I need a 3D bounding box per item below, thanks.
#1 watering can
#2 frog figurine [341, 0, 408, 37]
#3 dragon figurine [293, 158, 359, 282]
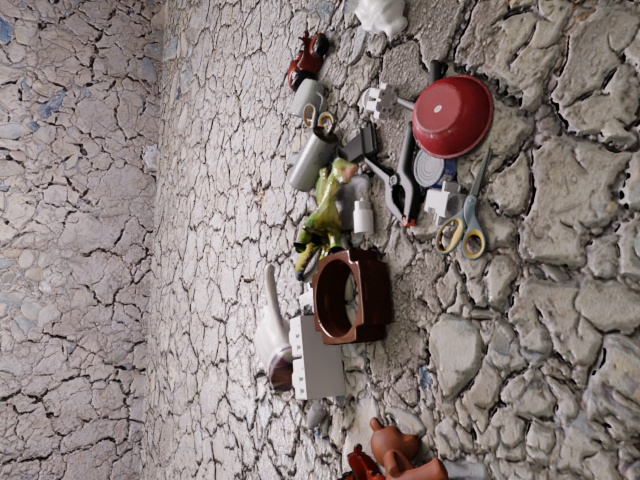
[{"bbox_3d":[-0.115,0.254,1.378,0.229,0.104,0.340,-126,32,-49],"label":"watering can"},{"bbox_3d":[0.141,-0.528,1.152,0.160,0.124,0.135,38,114,13],"label":"frog figurine"},{"bbox_3d":[0.004,-0.065,1.300,0.403,0.122,0.248,129,155,-59],"label":"dragon figurine"}]
